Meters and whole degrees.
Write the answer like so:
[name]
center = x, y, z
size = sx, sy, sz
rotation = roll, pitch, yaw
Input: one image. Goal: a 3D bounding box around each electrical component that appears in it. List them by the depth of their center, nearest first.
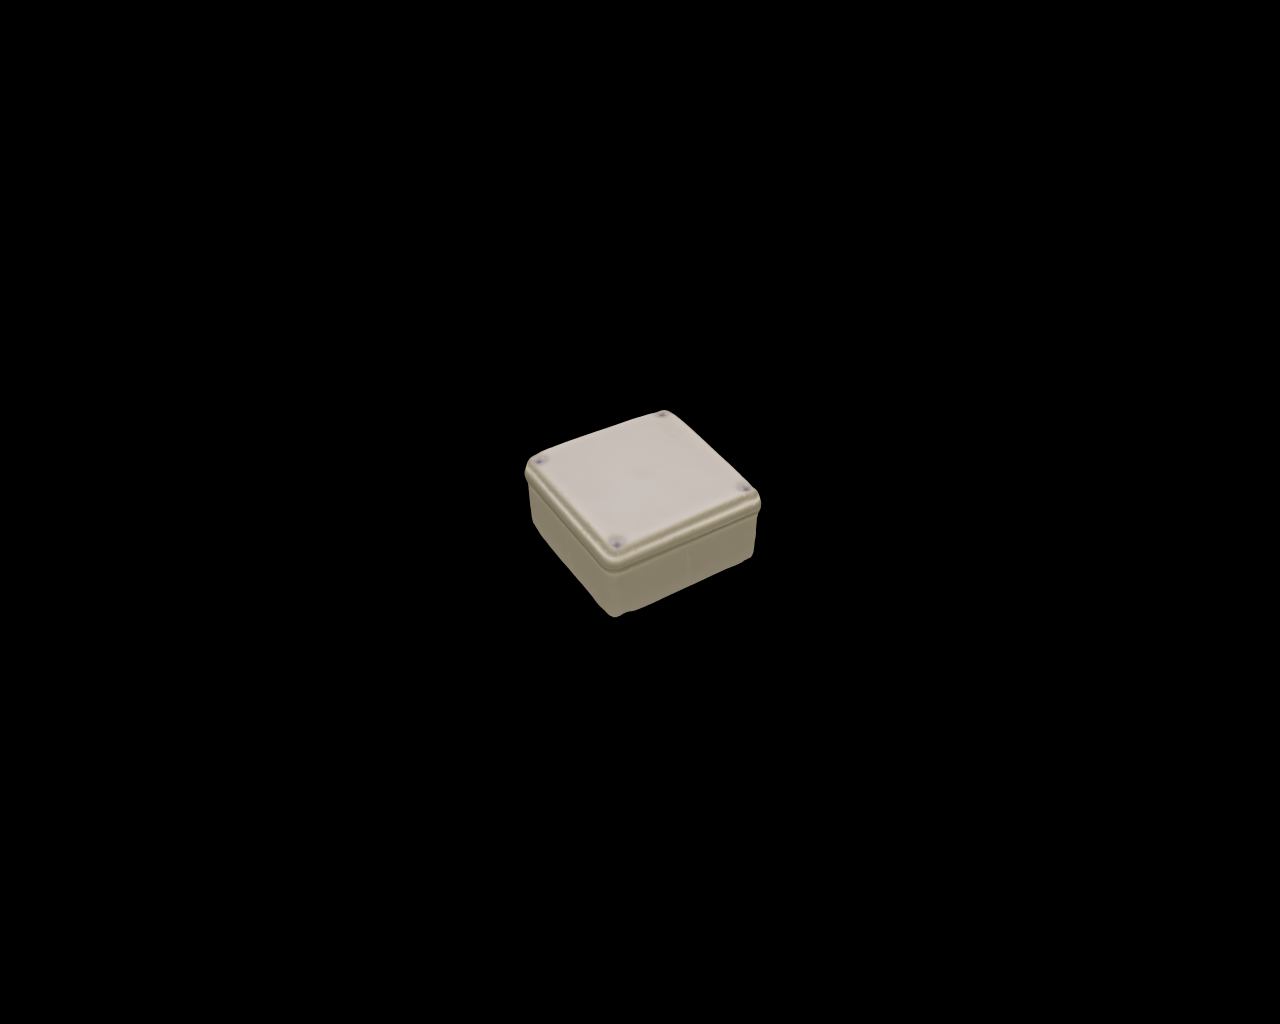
[electrical component]
center = 0.001, -0.003, 0.650
size = 0.109, 0.056, 0.109
rotation = -22, 45, -23
